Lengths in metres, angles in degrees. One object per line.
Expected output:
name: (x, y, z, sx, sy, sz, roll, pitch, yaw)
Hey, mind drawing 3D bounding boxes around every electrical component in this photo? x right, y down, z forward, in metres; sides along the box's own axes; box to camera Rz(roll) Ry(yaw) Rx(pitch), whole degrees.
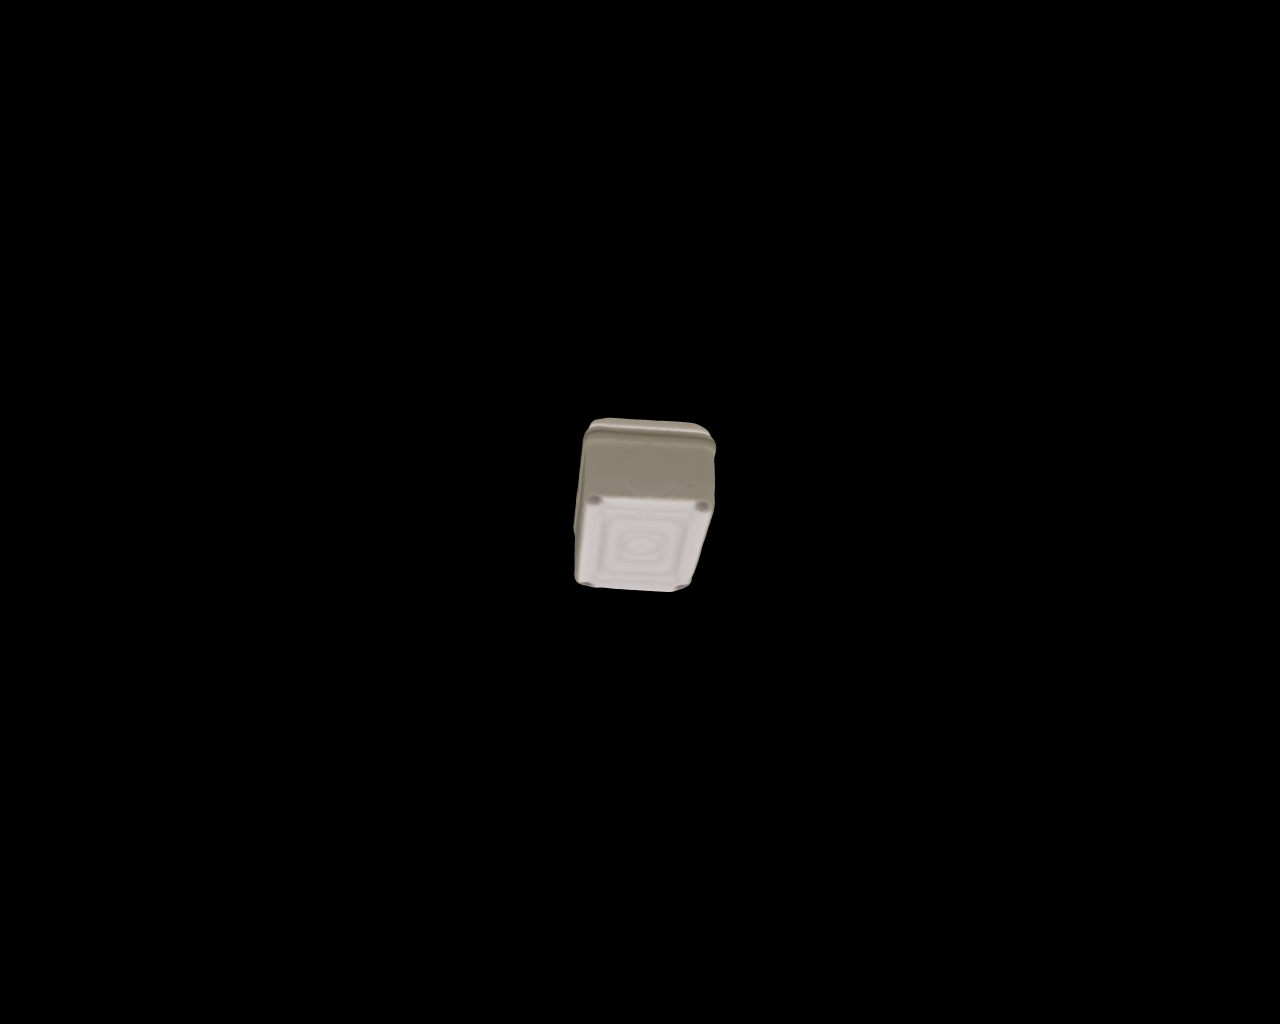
electrical component: (0.001, -0.003, 0.650, 0.078, 0.057, 0.113, 3, -33, -5)
